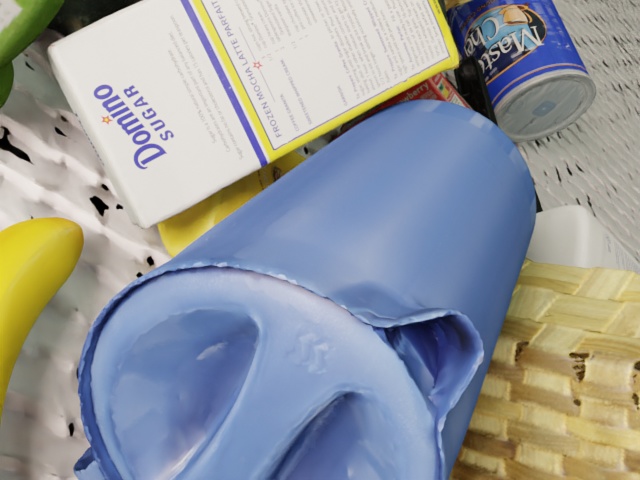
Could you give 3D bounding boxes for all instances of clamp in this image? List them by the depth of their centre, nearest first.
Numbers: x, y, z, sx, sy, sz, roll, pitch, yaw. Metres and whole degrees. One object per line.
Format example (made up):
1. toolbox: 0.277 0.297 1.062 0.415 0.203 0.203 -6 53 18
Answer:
1. clamp: 0.144 -0.078 0.926 0.210 0.036 0.164 59 30 2

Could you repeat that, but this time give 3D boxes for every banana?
1. banana: -0.124 0.055 0.398 0.069 0.037 0.198 52 25 -44

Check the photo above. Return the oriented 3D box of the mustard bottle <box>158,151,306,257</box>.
1. mustard bottle: -0.004 0.001 0.605 0.191 0.058 0.096 30 42 -39

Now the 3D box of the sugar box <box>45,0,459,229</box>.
1. sugar box: -0.029 -0.086 0.503 0.093 0.176 0.048 65 -12 -13

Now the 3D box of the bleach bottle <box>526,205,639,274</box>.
1. bleach bottle: 0.224 0.080 0.750 0.250 0.068 0.102 37 52 -33

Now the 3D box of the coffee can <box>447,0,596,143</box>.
1. coffee can: 0.192 -0.181 1.034 0.102 0.103 0.140 18 46 -48

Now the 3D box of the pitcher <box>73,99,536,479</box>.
1. pitcher: 0.008 0.027 0.455 0.149 0.145 0.242 17 28 15

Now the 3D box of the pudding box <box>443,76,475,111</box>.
1. pudding box: 0.095 -0.083 0.811 0.113 0.039 0.090 44 -4 -11

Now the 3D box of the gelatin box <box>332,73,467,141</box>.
1. gelatin box: 0.064 -0.068 0.741 0.073 0.089 0.030 51 33 -11
